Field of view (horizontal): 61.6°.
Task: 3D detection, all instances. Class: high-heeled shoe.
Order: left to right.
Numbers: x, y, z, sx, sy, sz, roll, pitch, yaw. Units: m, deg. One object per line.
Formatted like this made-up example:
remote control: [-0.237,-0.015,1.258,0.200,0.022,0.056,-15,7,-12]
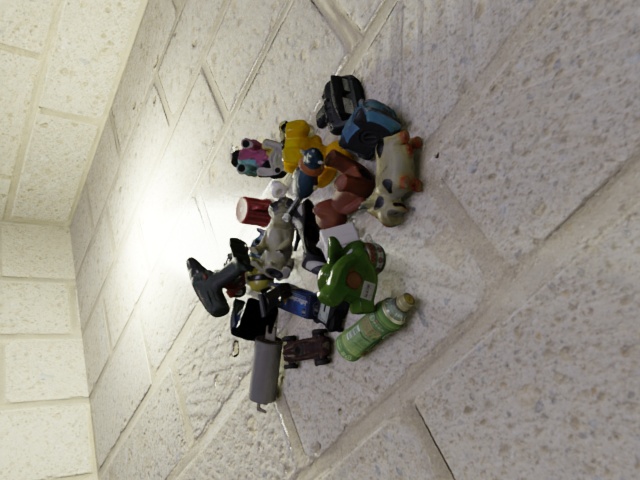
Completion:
high-heeled shoe: [-0.003,-0.004,1.324,0.249,0.086,0.145,35,110,52]

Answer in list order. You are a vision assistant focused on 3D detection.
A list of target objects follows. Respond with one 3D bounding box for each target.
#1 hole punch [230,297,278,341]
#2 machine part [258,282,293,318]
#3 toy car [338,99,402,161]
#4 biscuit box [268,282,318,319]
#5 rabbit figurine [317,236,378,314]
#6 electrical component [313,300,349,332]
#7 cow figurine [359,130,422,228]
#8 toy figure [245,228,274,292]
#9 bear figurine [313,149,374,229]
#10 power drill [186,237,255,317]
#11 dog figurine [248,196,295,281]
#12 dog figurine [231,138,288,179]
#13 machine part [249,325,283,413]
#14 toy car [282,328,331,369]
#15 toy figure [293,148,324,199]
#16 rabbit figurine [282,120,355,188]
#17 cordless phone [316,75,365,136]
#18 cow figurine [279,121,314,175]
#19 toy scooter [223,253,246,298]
hole punch: [-0.193,0.223,1.505,0.092,0.142,0.115,1,71,51]
machine part: [-0.121,0.151,1.393,0.139,0.039,0.084,-33,54,48]
toy car: [0.114,-0.258,1.208,0.161,0.109,0.103,-42,29,55]
biscuit box: [-0.062,0.156,1.395,0.203,0.059,0.062,11,93,53]
rabbit figurine: [0.039,0.073,1.144,0.170,0.121,0.159,172,106,-67]
electrical component: [0.030,0.153,1.283,0.075,0.047,0.119,19,99,52]
cow figurine: [0.149,-0.123,1.141,0.127,0.085,0.194,-4,84,47]
toy figure: [-0.164,0.059,1.530,0.089,0.082,0.180,15,94,55]
bear figurine: [0.034,-0.096,1.256,0.196,0.132,0.120,-44,46,33]
power drill: [-0.286,0.084,1.513,0.207,0.086,0.232,-40,56,17]
dog figurine: [-0.103,-0.004,1.472,0.172,0.121,0.190,95,-167,-53]
dog figurine: [-0.170,-0.232,1.575,0.219,0.192,0.108,-126,41,-86]
machine part: [-0.148,0.349,1.456,0.079,0.079,0.243,18,103,53]
toy car: [-0.043,0.277,1.358,0.202,0.053,0.089,-21,70,49]
toy figure: [-0.026,-0.157,1.215,0.154,0.064,0.058,115,165,-51]
rabbit figurine: [0.000,-0.198,1.307,0.162,0.173,0.122,83,-174,-55]
cordless phone: [0.035,-0.310,1.343,0.184,0.089,0.146,-40,54,56]
cow figurine: [-0.066,-0.233,1.433,0.068,0.098,0.167,-16,72,44]
toy scooter: [-0.264,0.097,1.610,0.075,0.135,0.183,51,123,46]
